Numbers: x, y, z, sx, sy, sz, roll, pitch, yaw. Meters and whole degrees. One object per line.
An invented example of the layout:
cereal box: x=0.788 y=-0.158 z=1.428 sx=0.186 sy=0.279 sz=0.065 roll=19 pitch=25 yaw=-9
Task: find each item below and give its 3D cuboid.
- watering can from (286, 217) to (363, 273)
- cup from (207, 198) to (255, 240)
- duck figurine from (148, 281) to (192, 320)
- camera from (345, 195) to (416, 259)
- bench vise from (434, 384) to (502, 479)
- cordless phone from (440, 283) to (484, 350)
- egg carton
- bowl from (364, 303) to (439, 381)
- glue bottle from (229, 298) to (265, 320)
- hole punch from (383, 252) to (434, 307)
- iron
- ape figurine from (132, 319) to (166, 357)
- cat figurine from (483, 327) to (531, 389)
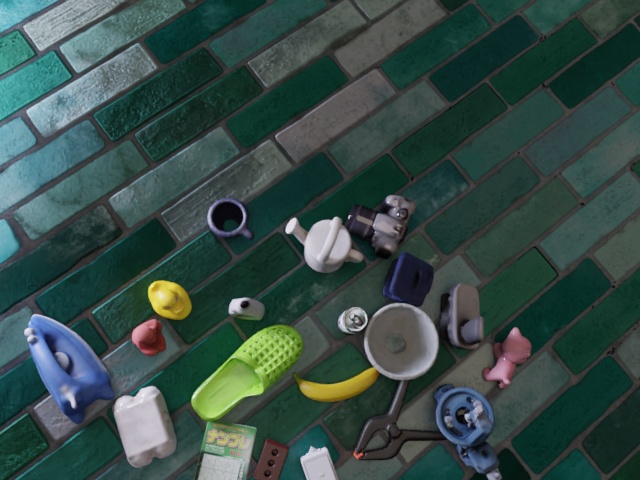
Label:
watering can: x=0.011 y=0.007 z=1.255 sx=0.173 sy=0.194 sz=0.101 roll=2 pitch=77 yaw=-4
cup: x=-0.194 y=-0.033 z=1.299 sx=0.117 sy=0.095 sz=0.092 roll=38 pitch=77 yaw=5
duck figurine: x=-0.334 y=0.129 z=1.255 sx=0.104 sy=0.086 sz=0.077 roll=39 pitch=77 yaw=5
camera: x=0.136 y=-0.047 z=1.326 sx=0.137 sy=0.101 sz=0.143 roll=23 pitch=76 yaw=1
bench vise: x=0.330 y=0.392 z=1.179 sx=0.121 sy=0.219 sz=0.207 roll=-43 pitch=83 yaw=-12
cordless phone: x=0.329 y=0.163 z=1.249 sx=0.094 sy=0.185 sz=0.147 roll=1 pitch=77 yaw=-4
egg carton: x=-0.366 y=0.391 z=1.201 sx=0.107 sy=0.069 sz=0.150 roll=-22 pitch=80 yaw=-9
bowl: x=0.176 y=0.228 z=1.279 sx=0.167 sy=0.074 sz=0.167 roll=1 pitch=77 yaw=-4
glue bottle: x=-0.159 y=0.144 z=1.221 sx=0.078 sy=0.173 sz=0.037 roll=4 pitch=77 yaw=-3
hole punch: x=0.207 y=0.090 z=1.305 sx=0.101 sy=0.091 sz=0.109 roll=20 pitch=76 yaw=0
iron: x=-0.545 y=0.251 z=1.182 sx=0.119 sy=0.141 sz=0.258 roll=-38 pitch=83 yaw=-11
ape figurine: x=-0.369 y=0.207 z=1.231 sx=0.076 sy=0.092 sz=0.078 roll=21 pitch=76 yaw=1
cat figurine: x=0.424 y=0.263 z=1.269 sx=0.067 sy=0.117 sz=0.128 roll=23 pitch=76 yaw=1
